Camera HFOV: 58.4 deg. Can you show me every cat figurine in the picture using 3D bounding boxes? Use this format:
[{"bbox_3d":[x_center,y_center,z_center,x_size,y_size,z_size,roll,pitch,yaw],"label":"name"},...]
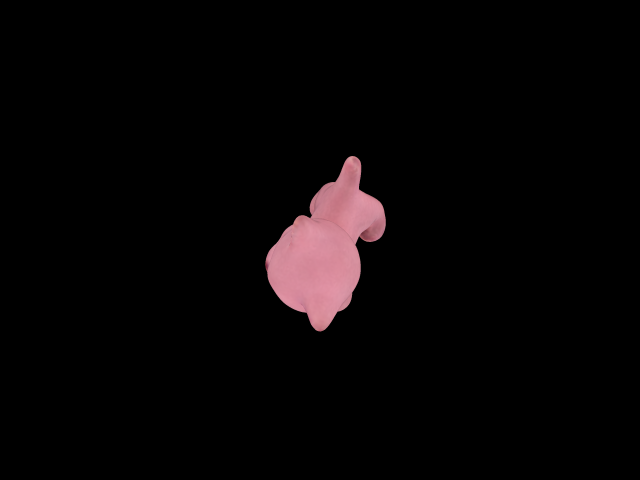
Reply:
[{"bbox_3d":[0.004,0.001,0.400,0.067,0.118,0.128,21,72,8],"label":"cat figurine"}]
